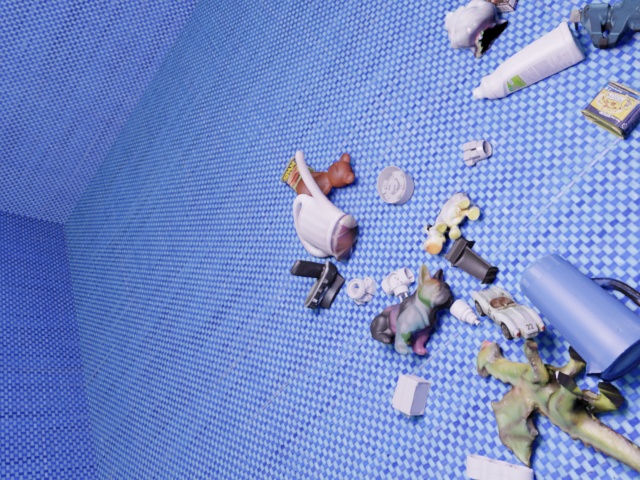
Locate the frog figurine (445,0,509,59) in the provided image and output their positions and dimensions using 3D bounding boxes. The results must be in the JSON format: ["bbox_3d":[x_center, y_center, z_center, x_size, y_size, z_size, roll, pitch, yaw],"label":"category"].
[{"bbox_3d":[0.386,-0.570,1.352,0.162,0.123,0.134,49,132,29],"label":"frog figurine"}]

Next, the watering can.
[{"bbox_3d":[0.005,-0.075,1.486,0.226,0.105,0.339,28,136,33],"label":"watering can"}]

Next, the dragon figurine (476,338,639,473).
[{"bbox_3d":[0.452,0.349,1.015,0.419,0.122,0.238,60,136,40],"label":"dragon figurine"}]
